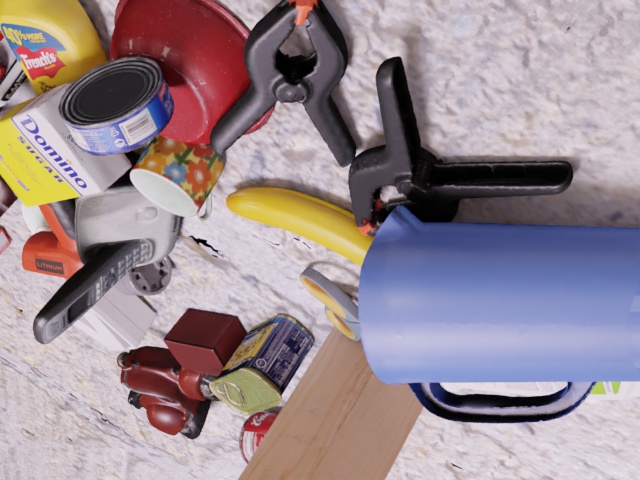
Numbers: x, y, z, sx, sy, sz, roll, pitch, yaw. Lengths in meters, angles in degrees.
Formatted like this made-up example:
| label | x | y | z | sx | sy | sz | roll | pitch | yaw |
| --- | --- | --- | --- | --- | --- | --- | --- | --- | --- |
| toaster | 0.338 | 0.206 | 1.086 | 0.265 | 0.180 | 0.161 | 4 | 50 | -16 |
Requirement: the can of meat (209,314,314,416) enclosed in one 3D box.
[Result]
| label | x | y | z | sx | sy | sz | roll | pitch | yaw |
| --- | --- | --- | --- | --- | --- | --- | --- | --- | --- |
| can of meat | -0.061 | 0.134 | 1.152 | 0.057 | 0.083 | 0.102 | 42 | 145 | -13 |

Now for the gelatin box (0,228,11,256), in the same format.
| label | x | y | z | sx | sy | sz | roll | pitch | yaw |
| --- | --- | --- | --- | --- | --- | --- | --- | --- | --- |
| gelatin box | -0.439 | 0.017 | 1.324 | 0.073 | 0.089 | 0.030 | 14 | 144 | 28 |

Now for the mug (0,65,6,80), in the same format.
| label | x | y | z | sx | sy | sz | roll | pitch | yaw |
| --- | --- | --- | --- | --- | --- | --- | --- | --- | --- |
| mug | -0.370 | -0.167 | 1.053 | 0.081 | 0.093 | 0.117 | 45 | -179 | -7 |

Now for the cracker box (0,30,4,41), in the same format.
| label | x | y | z | sx | sy | sz | roll | pitch | yaw |
| --- | --- | --- | --- | --- | --- | --- | --- | --- | --- |
| cracker box | -0.359 | -0.275 | 0.911 | 0.164 | 0.072 | 0.214 | 23 | 145 | 18 |

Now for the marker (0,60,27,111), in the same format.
| label | x | y | z | sx | sy | sz | roll | pitch | yaw |
| --- | --- | --- | --- | --- | --- | --- | --- | --- | --- |
| marker | -0.306 | -0.153 | 1.050 | 0.020 | 0.020 | 0.121 | 43 | 138 | -13 |

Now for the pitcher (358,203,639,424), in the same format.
| label | x | y | z | sx | sy | sz | roll | pitch | yaw |
| --- | --- | --- | --- | --- | --- | --- | --- | --- | --- |
| pitcher | 0.162 | 0.057 | 0.808 | 0.243 | 0.145 | 0.149 | -1 | 157 | 28 |

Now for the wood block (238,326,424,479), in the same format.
| label | x | y | z | sx | sy | sz | roll | pitch | yaw |
| --- | --- | --- | --- | --- | --- | --- | --- | --- | --- |
| wood block | 0.018 | 0.190 | 1.045 | 0.090 | 0.205 | 0.090 | -2 | 133 | 42 |

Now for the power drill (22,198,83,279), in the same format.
| label | x | y | z | sx | sy | sz | roll | pitch | yaw |
| --- | --- | --- | --- | --- | --- | --- | --- | --- | --- |
| power drill | -0.313 | -0.049 | 1.146 | 0.185 | 0.057 | 0.187 | 9 | 132 | 29 |

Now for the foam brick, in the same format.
| label | x | y | z | sx | sy | sz | roll | pitch | yaw |
| --- | --- | --- | --- | --- | --- | --- | --- | --- | --- |
| foam brick | -0.127 | 0.118 | 1.217 | 0.078 | 0.051 | 0.053 | 7 | 138 | 35 |

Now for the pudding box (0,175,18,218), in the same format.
| label | x | y | z | sx | sy | sz | roll | pitch | yaw |
| --- | --- | --- | --- | --- | --- | --- | --- | --- | --- |
| pudding box | -0.398 | -0.065 | 1.188 | 0.039 | 0.090 | 0.113 | -1 | 133 | 43 |

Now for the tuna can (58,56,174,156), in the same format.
| label | x | y | z | sx | sy | sz | roll | pitch | yaw |
| --- | --- | --- | --- | --- | --- | --- | --- | --- | --- |
| tuna can | -0.159 | -0.105 | 0.839 | 0.086 | 0.086 | 0.033 | 11 | 141 | 31 |

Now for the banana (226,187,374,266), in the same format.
| label | x | y | z | sx | sy | sz | roll | pitch | yaw |
| --- | --- | --- | --- | --- | --- | --- | --- | --- | --- |
| banana | -0.001 | -0.008 | 0.968 | 0.198 | 0.037 | 0.070 | 27 | 144 | 11 |

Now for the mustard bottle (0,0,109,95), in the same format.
| label | x | y | z | sx | sy | sz | roll | pitch | yaw |
| --- | --- | --- | --- | --- | --- | --- | --- | --- | --- |
| mustard bottle | -0.234 | -0.171 | 0.946 | 0.096 | 0.058 | 0.191 | 15 | 142 | 36 |

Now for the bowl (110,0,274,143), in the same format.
| label | x | y | z | sx | sy | sz | roll | pitch | yaw |
| --- | --- | --- | --- | --- | --- | --- | --- | --- | --- |
| bowl | -0.120 | -0.135 | 0.897 | 0.162 | 0.055 | 0.162 | 23 | 144 | 17 |

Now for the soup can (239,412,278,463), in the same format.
| label | x | y | z | sx | sy | sz | roll | pitch | yaw |
| --- | --- | --- | --- | --- | --- | --- | --- | --- | --- |
| soup can | -0.039 | 0.245 | 1.283 | 0.102 | 0.068 | 0.068 | -3 | 131 | 42 |

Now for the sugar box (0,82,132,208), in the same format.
| label | x | y | z | sx | sy | sz | roll | pitch | yaw |
| --- | --- | --- | --- | --- | --- | --- | --- | --- | --- |
| sugar box | -0.250 | -0.082 | 0.976 | 0.177 | 0.048 | 0.093 | -4 | 126 | 56 |

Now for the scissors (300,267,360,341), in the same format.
| label | x | y | z | sx | sy | sz | roll | pitch | yaw |
| --- | --- | --- | --- | --- | --- | --- | --- | --- | --- |
| scissors | 0.054 | 0.094 | 1.010 | 0.202 | 0.016 | 0.096 | 39 | 164 | 32 |

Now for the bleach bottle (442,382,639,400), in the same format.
| label | x | y | z | sx | sy | sz | roll | pitch | yaw |
| --- | --- | --- | --- | --- | --- | --- | --- | --- | --- |
| bleach bottle | 0.216 | 0.096 | 0.892 | 0.251 | 0.068 | 0.102 | 5 | 138 | 33 |

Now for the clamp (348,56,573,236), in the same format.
| label | x | y | z | sx | sy | sz | roll | pitch | yaw |
| --- | --- | --- | --- | --- | --- | --- | --- | --- | --- |
| clamp | 0.073 | -0.058 | 0.838 | 0.164 | 0.036 | 0.210 | 35 | 150 | -15 |

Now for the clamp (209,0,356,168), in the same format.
| label | x | y | z | sx | sy | sz | roll | pitch | yaw |
| --- | --- | --- | --- | --- | --- | --- | --- | --- | --- |
| clamp | -0.032 | -0.121 | 0.829 | 0.120 | 0.039 | 0.171 | -4 | 137 | -2 |
